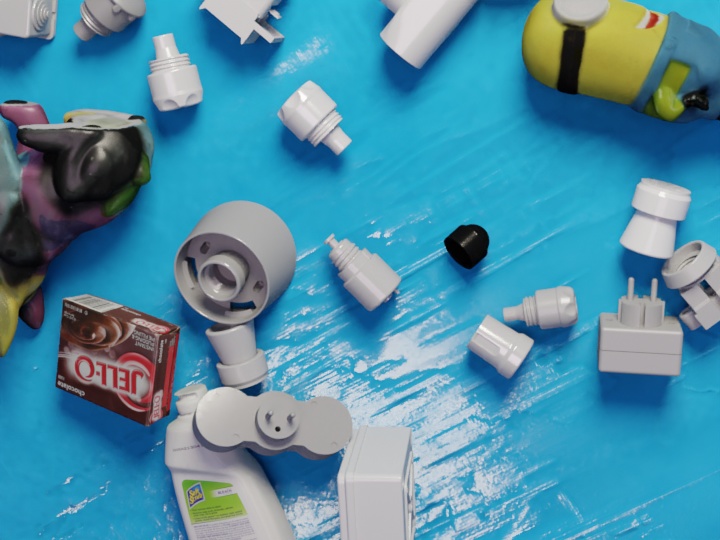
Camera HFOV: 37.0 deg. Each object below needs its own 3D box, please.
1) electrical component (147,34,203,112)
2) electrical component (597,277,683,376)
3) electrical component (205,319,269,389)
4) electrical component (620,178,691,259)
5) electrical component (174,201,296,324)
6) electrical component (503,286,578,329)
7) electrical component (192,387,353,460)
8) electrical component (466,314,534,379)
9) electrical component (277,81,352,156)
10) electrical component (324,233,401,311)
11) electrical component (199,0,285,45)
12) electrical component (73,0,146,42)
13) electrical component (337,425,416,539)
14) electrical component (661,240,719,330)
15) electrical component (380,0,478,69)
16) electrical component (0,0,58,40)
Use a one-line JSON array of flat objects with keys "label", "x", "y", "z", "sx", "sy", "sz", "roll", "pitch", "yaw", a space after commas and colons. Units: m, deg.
[{"label": "electrical component", "x": -0.159, "y": -0.167, "z": 0.909, "sx": 0.043, "sy": 0.043, "sz": 0.062, "roll": -11, "pitch": 102, "yaw": 13}, {"label": "electrical component", "x": 0.234, "y": 0.044, "z": 0.896, "sx": 0.066, "sy": 0.047, "sz": 0.076, "roll": 3, "pitch": 104, "yaw": 10}, {"label": "electrical component", "x": -0.110, "y": 0.074, "z": 0.965, "sx": 0.045, "sy": 0.045, "sz": 0.055, "roll": -13, "pitch": 103, "yaw": 13}, {"label": "electrical component", "x": 0.240, "y": -0.042, "z": 0.872, "sx": 0.045, "sy": 0.045, "sz": 0.055, "roll": 15, "pitch": 107, "yaw": 6}, {"label": "electrical component", "x": -0.111, "y": -0.004, "z": 0.947, "sx": 0.099, "sy": 0.064, "sz": 0.099, "roll": 8, "pitch": 118, "yaw": 15}, {"label": "electrical component", "x": 0.153, "y": 0.034, "z": 0.914, "sx": 0.061, "sy": 0.035, "sz": 0.035, "roll": -9, "pitch": 103, "yaw": 15}, {"label": "electrical component", "x": -0.074, "y": 0.131, "z": 0.937, "sx": 0.138, "sy": 0.073, "sz": 0.052, "roll": 7, "pitch": 71, "yaw": -12}, {"label": "electrical component", "x": 0.120, "y": 0.065, "z": 0.926, "sx": 0.046, "sy": 0.040, "sz": 0.040, "roll": 34, "pitch": 108, "yaw": 6}, {"label": "electrical component", "x": -0.035, "y": -0.123, "z": 0.899, "sx": 0.062, "sy": 0.043, "sz": 0.043, "roll": 44, "pitch": 108, "yaw": -5}, {"label": "electrical component", "x": 0.000, "y": 0.000, "z": 0.928, "sx": 0.078, "sy": 0.040, "sz": 0.040, "roll": 45, "pitch": 108, "yaw": -4}, {"label": "electrical component", "x": -0.090, "y": -0.224, "z": 0.882, "sx": 0.081, "sy": 0.042, "sz": 0.063, "roll": 40, "pitch": 106, "yaw": -3}, {"label": "electrical component", "x": -0.215, "y": -0.218, "z": 0.905, "sx": 0.062, "sy": 0.048, "sz": 0.048, "roll": -35, "pitch": 97, "yaw": 24}, {"label": "electrical component", "x": 0.017, "y": 0.206, "z": 0.946, "sx": 0.056, "sy": 0.108, "sz": 0.108, "roll": -1, "pitch": 105, "yaw": 8}, {"label": "electrical component", "x": 0.281, "y": 0.009, "z": 0.879, "sx": 0.066, "sy": 0.048, "sz": 0.055, "roll": -40, "pitch": 103, "yaw": 17}, {"label": "electrical component", "x": 0.043, "y": -0.216, "z": 0.859, "sx": 0.079, "sy": 0.044, "sz": 0.077, "roll": 41, "pitch": 108, "yaw": -3}, {"label": "electrical component", "x": -0.306, "y": -0.245, "z": 0.910, "sx": 0.100, "sy": 0.048, "sz": 0.099, "roll": 12, "pitch": 107, "yaw": 7}]
